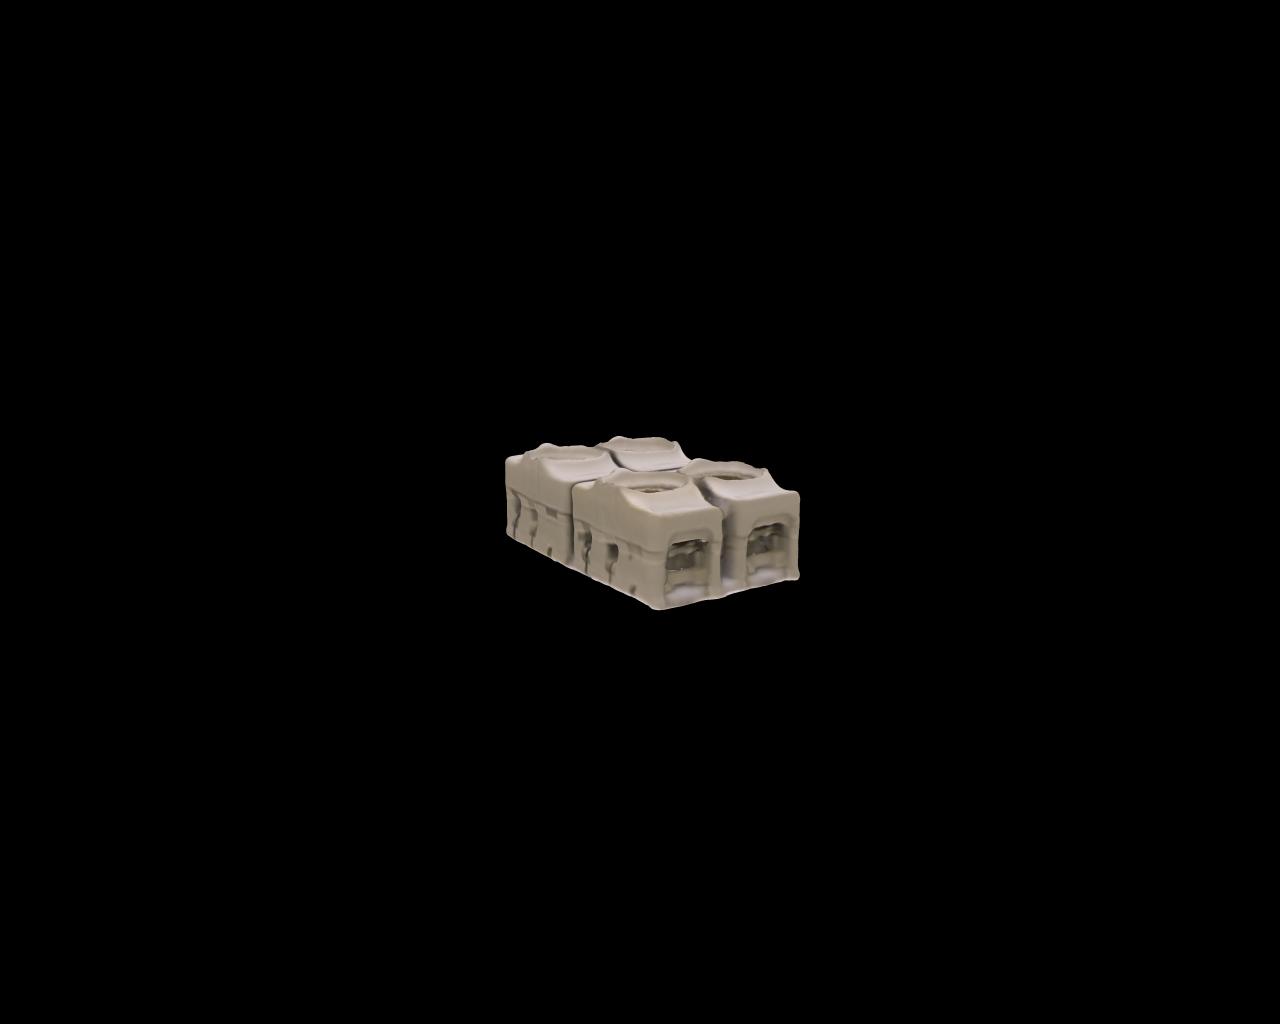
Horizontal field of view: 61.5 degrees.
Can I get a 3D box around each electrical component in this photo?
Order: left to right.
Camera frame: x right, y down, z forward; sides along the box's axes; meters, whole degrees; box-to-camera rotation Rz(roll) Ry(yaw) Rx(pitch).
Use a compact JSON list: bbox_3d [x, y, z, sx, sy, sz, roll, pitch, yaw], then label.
[{"bbox_3d":[0.001,-0.003,0.650,0.105,0.060,0.186,-8,16,-31],"label":"electrical component"}]
